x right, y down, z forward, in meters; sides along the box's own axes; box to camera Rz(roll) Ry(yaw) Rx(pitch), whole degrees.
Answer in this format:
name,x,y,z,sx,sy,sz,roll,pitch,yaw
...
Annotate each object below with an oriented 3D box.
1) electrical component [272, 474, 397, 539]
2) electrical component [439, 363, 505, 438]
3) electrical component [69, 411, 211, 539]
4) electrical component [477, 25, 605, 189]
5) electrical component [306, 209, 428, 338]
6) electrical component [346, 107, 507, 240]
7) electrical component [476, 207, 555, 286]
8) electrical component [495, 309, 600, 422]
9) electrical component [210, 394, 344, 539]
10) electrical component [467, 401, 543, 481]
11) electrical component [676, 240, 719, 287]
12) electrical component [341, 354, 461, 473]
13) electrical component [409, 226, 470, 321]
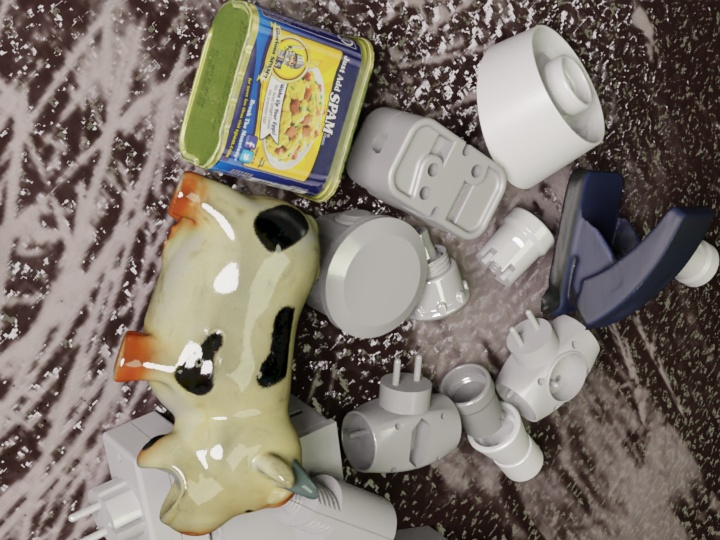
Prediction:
name,x,y,z,sx,sy,sz,roll,pitch,yaw
electrical component,-0.020,0.149,0.662,0.081,0.043,0.043,31,87,-39
electrical component,0.086,0.099,0.807,0.040,0.040,0.046,-44,131,-16
electrical component,-0.139,0.142,0.650,0.076,0.047,0.083,-22,117,-32
electrical component,0.121,-0.113,0.733,0.099,0.064,0.099,32,45,-39
electrical component,0.000,0.000,0.701,0.080,0.051,0.080,-13,113,-33
electrical component,0.041,-0.064,0.703,0.095,0.059,0.053,28,89,-39
electrical component,0.113,-0.016,0.786,0.046,0.040,0.040,-46,127,-9
electrical component,0.138,0.064,0.830,0.077,0.044,0.079,-45,126,-15
electrical component,-0.060,0.168,0.708,0.089,0.062,0.150,-20,117,-29
electrical component,0.117,0.137,0.843,0.044,0.044,0.065,-50,133,-11
electrical component,0.273,-0.012,0.906,0.046,0.040,0.040,24,91,-34
electrical component,0.031,0.098,0.763,0.077,0.043,0.079,-7,110,-35
electrical component,0.046,0.001,0.741,0.048,0.048,0.062,-30,114,-25
